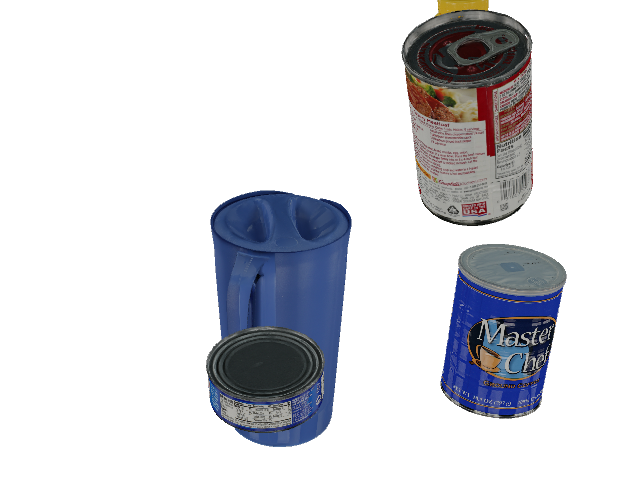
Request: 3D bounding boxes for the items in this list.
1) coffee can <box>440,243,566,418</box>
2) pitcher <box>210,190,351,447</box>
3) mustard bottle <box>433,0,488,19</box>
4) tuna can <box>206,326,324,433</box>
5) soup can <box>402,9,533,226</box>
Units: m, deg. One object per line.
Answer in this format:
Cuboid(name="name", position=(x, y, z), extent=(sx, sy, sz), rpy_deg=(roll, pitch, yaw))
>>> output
Cuboid(name="coffee can", position=(0.177, 0.087, 1.046), extent=(0.103, 0.140, 0.103), rpy_deg=(4, 24, -2))
Cuboid(name="pitcher", position=(-0.043, 0.085, 1.050), extent=(0.149, 0.243, 0.145), rpy_deg=(-12, 30, -24))
Cuboid(name="mustard bottle", position=(0.120, -0.130, 0.894), extent=(0.058, 0.192, 0.096), rpy_deg=(17, 33, 38))
Cuboid(name="tuna can", position=(-0.039, 0.101, 0.777), extent=(0.086, 0.034, 0.086), rpy_deg=(-1, 31, 0))
Cuboid(name="soup can", position=(0.084, -0.066, 0.593), extent=(0.068, 0.102, 0.068), rpy_deg=(-6, 44, 6))
